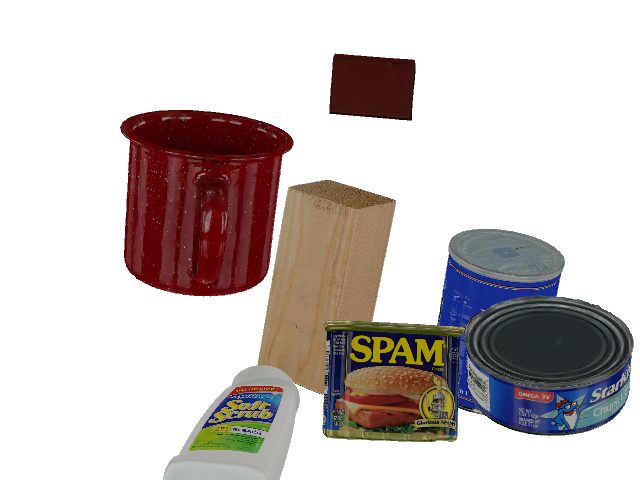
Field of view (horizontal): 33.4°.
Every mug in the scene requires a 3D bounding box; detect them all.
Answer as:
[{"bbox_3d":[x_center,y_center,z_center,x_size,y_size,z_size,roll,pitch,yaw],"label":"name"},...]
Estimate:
[{"bbox_3d":[-0.062,-0.016,0.576,0.093,0.081,0.117,2,21,-14],"label":"mug"}]

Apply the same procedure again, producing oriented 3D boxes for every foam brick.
[{"bbox_3d":[0.048,-0.142,0.987,0.078,0.051,0.053,5,16,3],"label":"foam brick"}]

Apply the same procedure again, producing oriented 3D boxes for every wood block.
[{"bbox_3d":[0.006,0.047,1.160,0.090,0.206,0.090,19,18,27],"label":"wood block"}]

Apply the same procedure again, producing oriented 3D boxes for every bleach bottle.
[{"bbox_3d":[-0.079,0.188,1.074,0.102,0.068,0.250,3,19,6],"label":"bleach bottle"}]

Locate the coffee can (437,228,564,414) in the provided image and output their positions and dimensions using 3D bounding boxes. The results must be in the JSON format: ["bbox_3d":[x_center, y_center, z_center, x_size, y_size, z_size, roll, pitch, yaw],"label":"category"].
[{"bbox_3d":[0.158,0.073,0.973,0.103,0.140,0.103,5,23,-2],"label":"coffee can"}]

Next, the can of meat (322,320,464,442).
[{"bbox_3d":[0.052,0.103,0.781,0.102,0.084,0.057,4,-8,-6],"label":"can of meat"}]

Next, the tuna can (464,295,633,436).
[{"bbox_3d":[0.119,0.065,0.561,0.086,0.034,0.086,-4,27,2],"label":"tuna can"}]
